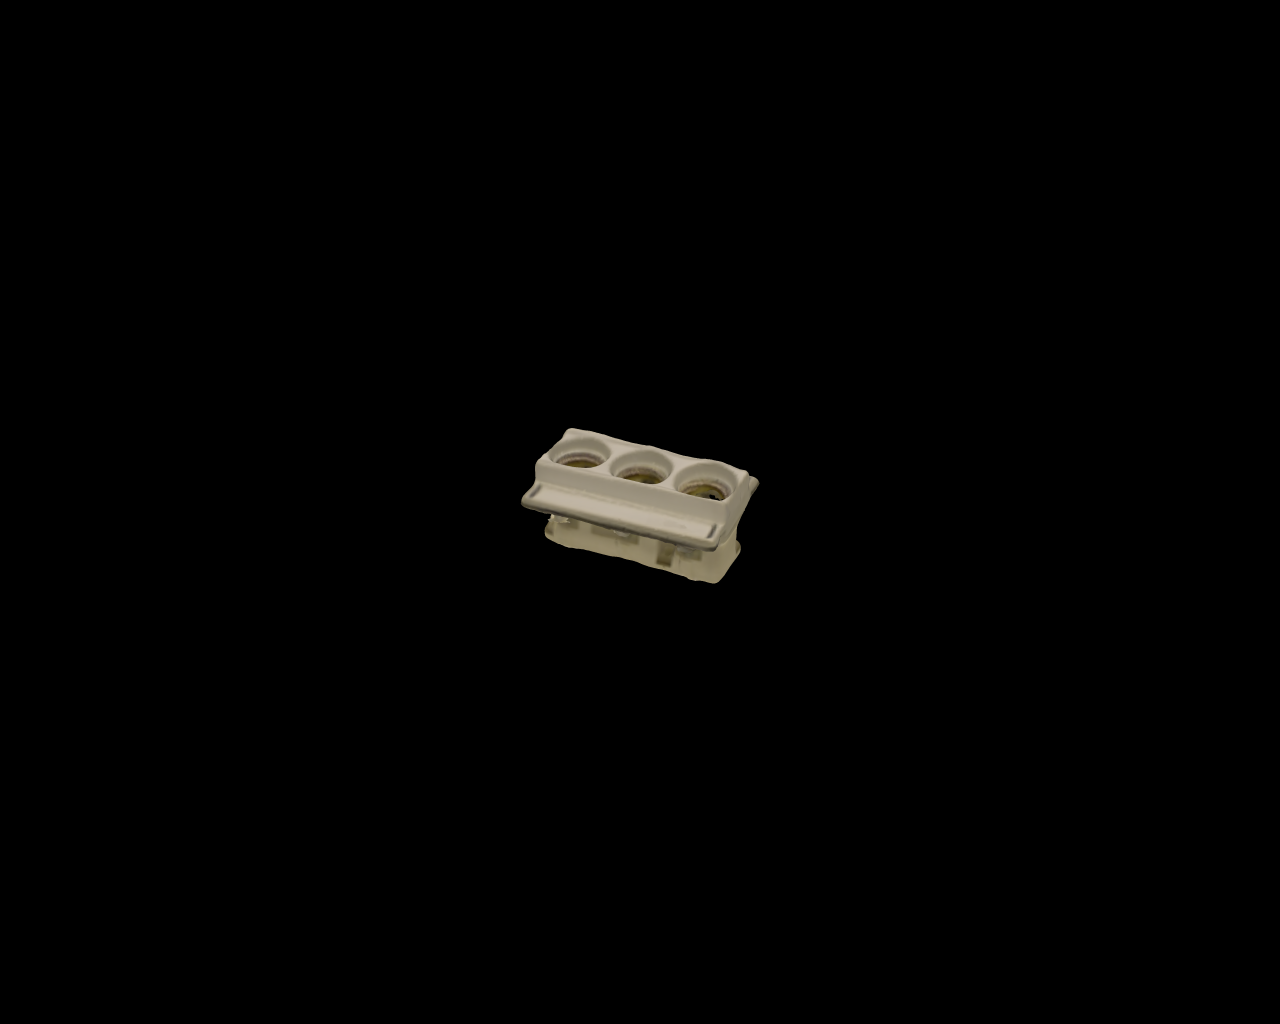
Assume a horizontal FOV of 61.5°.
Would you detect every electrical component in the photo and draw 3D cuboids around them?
[{"bbox_3d":[0.001,-0.003,0.650,0.121,0.063,0.079,14,36,20],"label":"electrical component"}]
